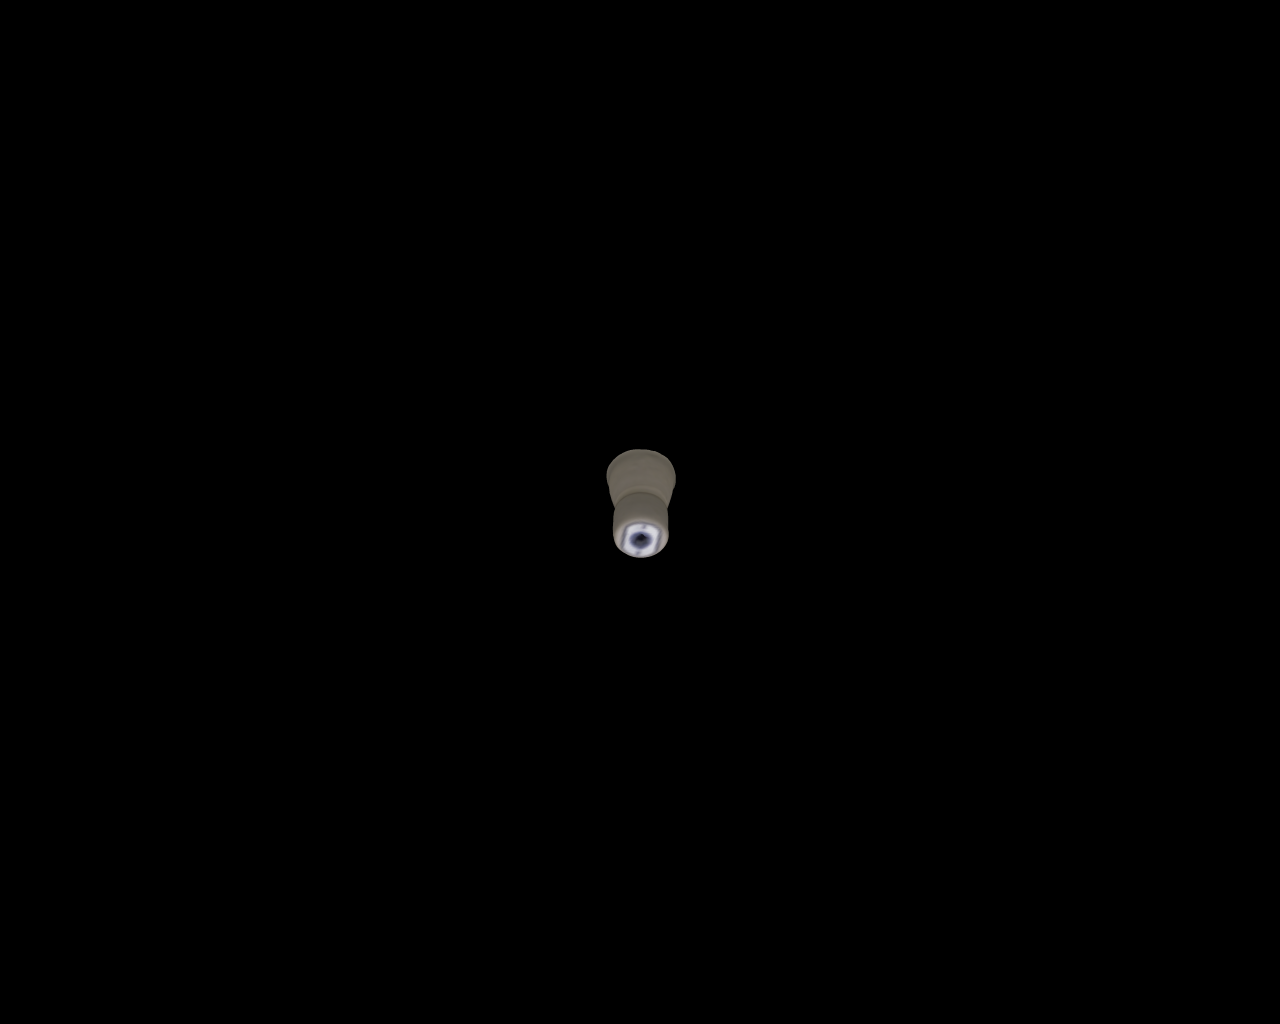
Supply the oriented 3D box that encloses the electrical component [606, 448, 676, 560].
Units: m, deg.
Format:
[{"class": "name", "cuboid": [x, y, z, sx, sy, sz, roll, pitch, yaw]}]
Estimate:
[{"class": "electrical component", "cuboid": [0.001, -0.003, 0.650, 0.044, 0.044, 0.065, 0, 40, 0]}]
